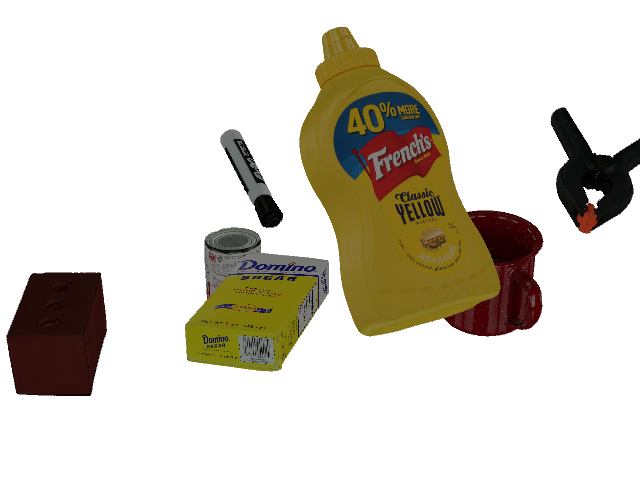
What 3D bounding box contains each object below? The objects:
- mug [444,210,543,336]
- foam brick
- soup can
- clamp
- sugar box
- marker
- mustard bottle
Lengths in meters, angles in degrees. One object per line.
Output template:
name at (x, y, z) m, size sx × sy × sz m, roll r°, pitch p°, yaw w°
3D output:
mug at (0.154, 0.036, 0.939) m, size 0.093 × 0.081 × 0.117 m, roll -19°, pitch 35°, yaw -26°
foam brick at (-0.182, 0.064, 0.744) m, size 0.053 × 0.051 × 0.078 m, roll 0°, pitch 31°, yaw -2°
soup can at (-0.103, 0.044, 1.266) m, size 0.068 × 0.102 × 0.068 m, roll 0°, pitch 24°, yaw 0°
clamp at (0.286, -0.080, 1.136) m, size 0.120 × 0.039 × 0.171 m, roll 18°, pitch 46°, yaw 20°
sugar box at (-0.057, 0.065, 1.049) m, size 0.093 × 0.048 × 0.176 m, roll 5°, pitch 26°, yaw 14°
marker at (-0.057, -0.051, 0.874) m, size 0.020 × 0.020 × 0.121 m, roll 0°, pitch 38°, yaw -26°
mustard bottle at (0.039, -0.043, 0.660) m, size 0.096 × 0.191 × 0.058 m, roll -13°, pitch -12°, yaw -29°
